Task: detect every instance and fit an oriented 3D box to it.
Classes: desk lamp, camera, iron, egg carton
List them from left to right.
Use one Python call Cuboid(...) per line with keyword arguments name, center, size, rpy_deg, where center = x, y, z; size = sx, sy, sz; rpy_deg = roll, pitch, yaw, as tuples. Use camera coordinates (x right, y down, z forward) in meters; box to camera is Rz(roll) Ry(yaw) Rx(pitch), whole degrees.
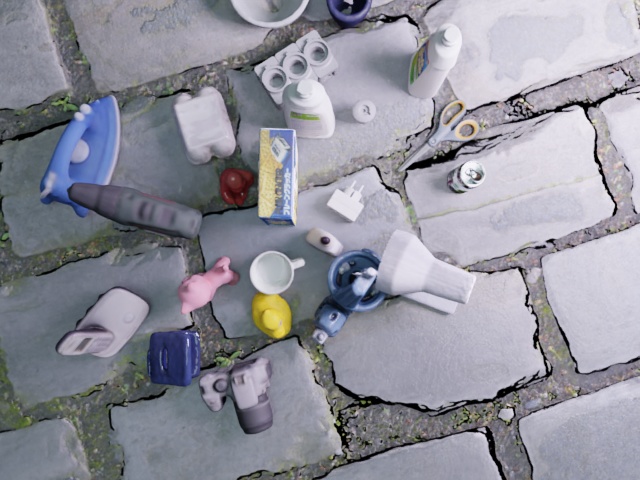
Cuboid(name="iron", center=(-0.474, -0.181, 1.121), size=(0.118, 0.141, 0.258), rpy_deg=(19, 88, 0))
Cuboid(name="egg carton", center=(-0.235, -0.233, 1.165), size=(0.107, 0.069, 0.150), rpy_deg=(-19, 89, -2))
Cuboid(name="camera", center=(-0.156, 0.317, 1.133), size=(0.143, 0.100, 0.137), rpy_deg=(-16, 88, -2))
Cuboid(name="desk lamp", center=(0.202, 0.067, 1.094), size=(0.203, 0.213, 0.118), rpy_deg=(21, 88, 0))

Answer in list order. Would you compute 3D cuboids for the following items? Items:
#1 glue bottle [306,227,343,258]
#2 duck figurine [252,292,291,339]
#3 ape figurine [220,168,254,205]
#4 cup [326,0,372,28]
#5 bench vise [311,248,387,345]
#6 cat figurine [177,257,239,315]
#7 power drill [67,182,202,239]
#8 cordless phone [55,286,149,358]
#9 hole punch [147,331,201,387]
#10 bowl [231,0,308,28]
Cuboid(name="glue bottle", center=(0.010, 0.004, 1.111), size=(0.078, 0.173, 0.037), rpy_deg=(30, 88, 0))
Cuboid(name="duck figurine", center=(-0.099, 0.152, 1.147), size=(0.077, 0.086, 0.104), rpy_deg=(-28, 89, -2))
Cuboid(name="ape figurine", center=(-0.170, -0.114, 1.151), size=(0.078, 0.092, 0.076), rpy_deg=(-30, 89, -2))
Cuboid(name="cup", center=(0.066, -0.483, 1.168), size=(0.118, 0.095, 0.092), rpy_deg=(-42, 89, -2))
Cuboid(name="bench vise", center=(0.063, 0.113, 1.086), size=(0.121, 0.219, 0.207), rpy_deg=(17, 88, 0))
Cuboid(name="cat figurine", center=(-0.228, 0.088, 1.130), size=(0.128, 0.117, 0.067), rpy_deg=(-37, 89, -2))
Cuboid(name="power drill", center=(-0.331, -0.053, 1.087), size=(0.229, 0.208, 0.076), rpy_deg=(14, 88, -1))
Cuboid(name="cordless phone", center=(-0.416, 0.161, 1.089), size=(0.094, 0.185, 0.147), rpy_deg=(36, 88, 0))
Cuboid(name="hole punch", center=(-0.294, 0.236, 1.137), size=(0.101, 0.091, 0.109), rpy_deg=(-2, 88, -1))
Cuboid(name="bowl", center=(-0.101, -0.505, 1.175), size=(0.167, 0.074, 0.167), rpy_deg=(0, 88, -1))
